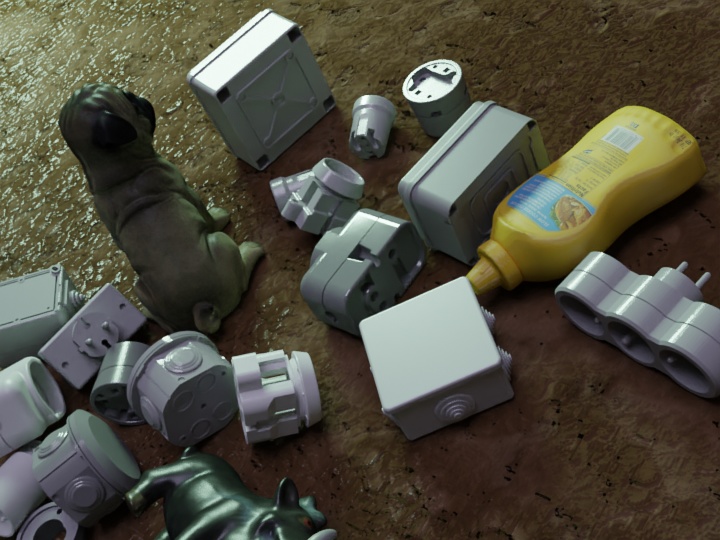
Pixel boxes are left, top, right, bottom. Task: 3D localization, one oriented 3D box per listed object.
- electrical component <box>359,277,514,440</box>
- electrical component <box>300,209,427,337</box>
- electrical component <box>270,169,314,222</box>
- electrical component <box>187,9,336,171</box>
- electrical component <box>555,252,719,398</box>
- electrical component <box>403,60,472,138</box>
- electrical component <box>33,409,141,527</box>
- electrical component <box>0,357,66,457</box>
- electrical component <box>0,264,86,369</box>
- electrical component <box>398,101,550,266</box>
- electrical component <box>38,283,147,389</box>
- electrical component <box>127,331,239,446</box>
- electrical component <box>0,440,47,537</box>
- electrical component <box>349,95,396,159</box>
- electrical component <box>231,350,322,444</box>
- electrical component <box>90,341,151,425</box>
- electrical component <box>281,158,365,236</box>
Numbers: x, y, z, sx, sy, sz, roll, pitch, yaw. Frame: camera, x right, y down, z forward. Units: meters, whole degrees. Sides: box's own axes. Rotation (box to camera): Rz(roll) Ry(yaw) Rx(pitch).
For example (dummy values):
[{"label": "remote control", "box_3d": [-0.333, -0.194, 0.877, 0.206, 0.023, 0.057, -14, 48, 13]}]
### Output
[{"label": "electrical component", "box_3d": [0.056, 0.065, 0.777, 0.100, 0.048, 0.099, -24, 44, 7]}, {"label": "electrical component", "box_3d": [0.000, 0.000, 0.861, 0.059, 0.053, 0.095, 20, 63, 39]}, {"label": "electrical component", "box_3d": [-0.053, -0.069, 0.963, 0.046, 0.040, 0.040, -21, 44, 1]}, {"label": "electrical component", "box_3d": [-0.092, -0.171, 1.026, 0.109, 0.108, 0.056, -43, 48, -13]}, {"label": "electrical component", "box_3d": [0.207, 0.023, 0.731, 0.074, 0.052, 0.138, -44, 45, -14]}, {"label": "electrical component", "box_3d": [0.072, -0.152, 0.965, 0.055, 0.047, 0.055, -15, 46, 16]}, {"label": "electrical component", "box_3d": [-0.207, 0.150, 0.818, 0.051, 0.080, 0.080, -38, 44, 0]}, {"label": "electrical component", "box_3d": [-0.284, 0.111, 0.889, 0.059, 0.053, 0.095, -29, 10, 2]}, {"label": "electrical component", "box_3d": [-0.291, 0.043, 0.976, 0.096, 0.061, 0.061, -16, 45, 4]}, {"label": "electrical component", "box_3d": [0.092, -0.070, 0.859, 0.057, 0.078, 0.113, 29, 69, 39]}, {"label": "electrical component", "box_3d": [-0.225, 0.055, 0.911, 0.083, 0.047, 0.076, -48, 9, -17]}, {"label": "electrical component", "box_3d": [-0.135, 0.092, 0.832, 0.080, 0.080, 0.051, -43, 50, -13]}, {"label": "electrical component", "box_3d": [-0.267, 0.167, 0.856, 0.043, 0.043, 0.081, 3, 36, 30]}, {"label": "electrical component", "box_3d": [0.010, -0.130, 0.985, 0.040, 0.040, 0.046, -4, 56, 25]}, {"label": "electrical component", "box_3d": [-0.062, 0.092, 0.800, 0.057, 0.078, 0.058, -11, 44, -10]}, {"label": "electrical component", "box_3d": [-0.188, 0.092, 0.879, 0.055, 0.055, 0.047, -14, 42, 17]}, {"label": "electrical component", "box_3d": [-0.027, -0.062, 0.922, 0.055, 0.066, 0.048, -58, 40, 20]}]
